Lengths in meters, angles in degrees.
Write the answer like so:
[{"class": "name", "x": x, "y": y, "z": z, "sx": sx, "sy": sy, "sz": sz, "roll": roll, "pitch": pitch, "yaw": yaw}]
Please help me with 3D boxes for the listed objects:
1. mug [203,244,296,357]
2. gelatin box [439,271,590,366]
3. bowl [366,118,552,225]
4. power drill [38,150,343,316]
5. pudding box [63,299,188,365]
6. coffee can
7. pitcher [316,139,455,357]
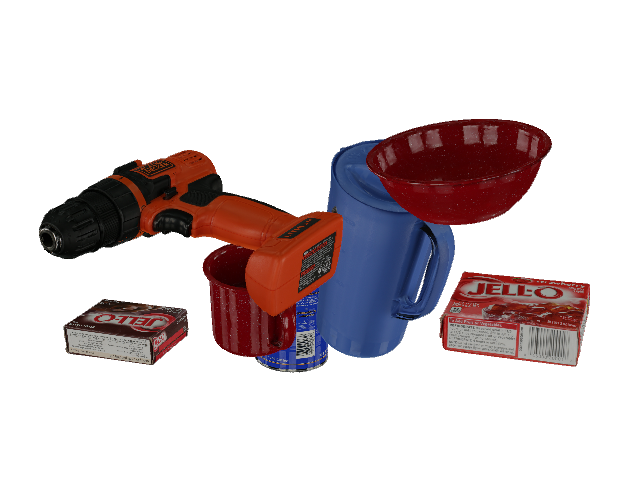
[{"class": "mug", "x": -0.057, "y": 0.062, "z": 1.014, "sx": 0.093, "sy": 0.081, "sz": 0.117, "roll": -19, "pitch": 34, "yaw": -30}, {"class": "gelatin box", "x": 0.130, "y": 0.050, "z": 0.707, "sx": 0.089, "sy": 0.030, "sz": 0.073, "roll": 6, "pitch": 22, "yaw": 18}, {"class": "bowl", "x": 0.123, "y": -0.056, "z": 0.940, "sx": 0.162, "sy": 0.055, "sz": 0.162, "roll": -8, "pitch": 23, "yaw": 3}, {"class": "power drill", "x": -0.092, "y": -0.008, "z": 0.810, "sx": 0.188, "sy": 0.057, "sz": 0.184, "roll": 23, "pitch": 32, "yaw": 24}, {"class": "pudding box", "x": -0.220, "y": 0.103, "z": 1.211, "sx": 0.114, "sy": 0.039, "sz": 0.090, "roll": 3, "pitch": 17, "yaw": 19}, {"class": "coffee can", "x": -0.038, "y": 0.094, "z": 1.452, "sx": 0.103, "sy": 0.140, "sz": 0.103, "roll": 2, "pitch": 20, "yaw": -1}, {"class": "pitcher", "x": 0.068, "y": 0.022, "z": 1.204, "sx": 0.145, "sy": 0.243, "sz": 0.149, "roll": 11, "pitch": 39, "yaw": 3}]
